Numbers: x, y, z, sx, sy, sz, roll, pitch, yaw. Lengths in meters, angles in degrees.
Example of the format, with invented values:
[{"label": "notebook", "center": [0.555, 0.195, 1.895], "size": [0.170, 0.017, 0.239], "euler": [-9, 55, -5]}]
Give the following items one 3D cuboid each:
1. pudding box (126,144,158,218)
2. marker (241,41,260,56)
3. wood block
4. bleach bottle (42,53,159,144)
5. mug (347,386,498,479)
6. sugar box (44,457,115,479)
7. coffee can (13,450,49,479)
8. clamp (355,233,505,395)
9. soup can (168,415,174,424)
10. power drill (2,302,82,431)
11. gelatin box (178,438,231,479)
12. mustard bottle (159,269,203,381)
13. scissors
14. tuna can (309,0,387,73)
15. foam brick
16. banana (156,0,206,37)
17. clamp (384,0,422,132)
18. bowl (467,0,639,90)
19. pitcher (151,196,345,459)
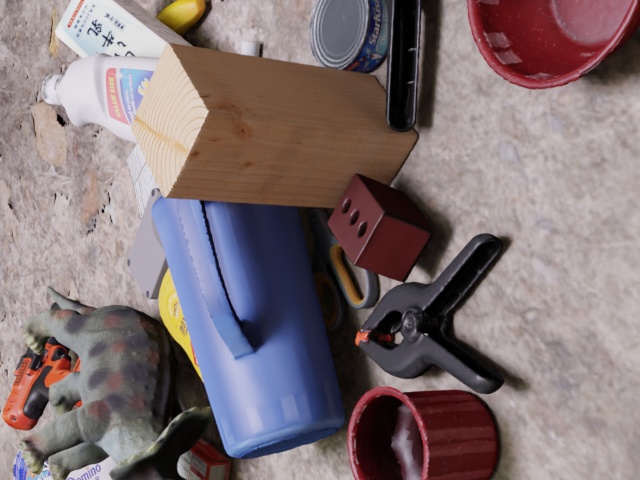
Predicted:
[{"label": "pudding box", "center": [-0.175, -0.086, 1.209], "size": [0.114, 0.039, 0.090], "euler": [-48, 51, 43]}, {"label": "marker", "center": [-0.076, -0.142, 1.094], "size": [0.020, 0.020, 0.121], "euler": [12, 98, 53]}, {"label": "wood block", "center": [-0.036, -0.089, 0.880], "size": [0.090, 0.205, 0.091], "euler": [-59, 46, 34]}, {"label": "bleach bottle", "center": [-0.159, -0.128, 1.054], "size": [0.251, 0.068, 0.102], "euler": [8, 96, 17]}, {"label": "mug", "center": [0.079, 0.168, 0.815], "size": [0.093, 0.081, 0.117], "euler": [15, 100, 53]}, {"label": "sugar box", "center": [-0.233, 0.331, 1.189], "size": [0.048, 0.093, 0.176], "euler": [68, -179, -79]}, {"label": "coffee can", "center": [-0.302, 0.291, 1.306], "size": [0.141, 0.102, 0.103], "euler": [4, 91, 54]}, {"label": "clamp", "center": [0.089, 0.058, 0.847], "size": [0.172, 0.039, 0.120], "euler": [-6, 69, 56]}, {"label": "soup can", "center": [-0.206, 0.196, 1.212], "size": [0.102, 0.068, 0.069], "euler": [56, 131, 38]}, {"label": "power drill", "center": [-0.314, 0.151, 1.343], "size": [0.188, 0.057, 0.184], "euler": [-12, 54, 48]}, {"label": "gelatin box", "center": [-0.129, 0.262, 1.136], "size": [0.073, 0.030, 0.089], "euler": [23, 106, 53]}, {"label": "mustard bottle", "center": [-0.101, 0.101, 1.082], "size": [0.192, 0.058, 0.096], "euler": [48, 129, 43]}, {"label": "scissors", "center": [-0.007, 0.001, 0.995], "size": [0.202, 0.016, 0.096], "euler": [56, 130, 39]}, {"label": "tuna can", "center": [0.028, -0.190, 0.943], "size": [0.086, 0.033, 0.086], "euler": [-5, 84, 53]}, {"label": "foam brick", "center": [0.048, -0.011, 0.872], "size": [0.053, 0.051, 0.078], "euler": [-62, 27, 17]}, {"label": "banana", "center": [-0.185, -0.213, 1.235], "size": [0.070, 0.037, 0.198], "euler": [48, 128, 22]}, {"label": "clamp", "center": [0.070, -0.204, 0.863], "size": [0.165, 0.036, 0.210], "euler": [109, 158, -49]}, {"label": "bowl", "center": [0.175, -0.180, 0.727], "size": [0.162, 0.055, 0.162], "euler": [-4, 85, 53]}, {"label": "pitcher", "center": [-0.063, 0.062, 0.940], "size": [0.145, 0.149, 0.243], "euler": [-38, 63, 52]}]
